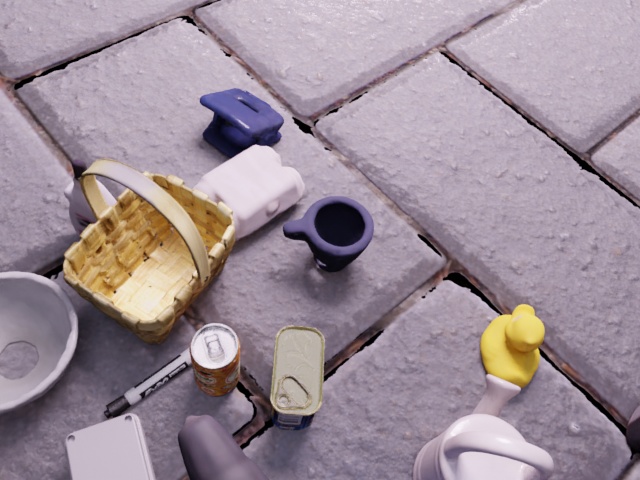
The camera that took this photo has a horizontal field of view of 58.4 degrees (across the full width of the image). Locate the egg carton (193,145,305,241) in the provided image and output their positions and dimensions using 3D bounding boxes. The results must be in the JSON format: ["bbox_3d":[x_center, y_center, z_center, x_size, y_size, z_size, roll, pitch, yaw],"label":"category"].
[{"bbox_3d":[-0.100,-0.066,0.808,0.150,0.069,0.107,-38,70,-26],"label":"egg carton"}]

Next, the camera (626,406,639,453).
[{"bbox_3d":[0.434,0.266,0.664,0.137,0.101,0.143,-38,70,-26],"label":"camera"}]

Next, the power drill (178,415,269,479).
[{"bbox_3d":[-0.057,0.281,0.521,0.076,0.208,0.229,-30,67,-23],"label":"power drill"}]

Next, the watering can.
[{"bbox_3d":[0.168,0.226,0.595,0.101,0.194,0.173,2,59,-6],"label":"watering can"}]

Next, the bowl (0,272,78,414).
[{"bbox_3d":[-0.355,0.124,0.653,0.167,0.075,0.167,4,58,-6],"label":"bowl"}]

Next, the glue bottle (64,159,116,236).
[{"bbox_3d":[-0.280,-0.043,0.708,0.078,0.173,0.037,21,58,5],"label":"glue bottle"}]

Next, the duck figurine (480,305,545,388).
[{"bbox_3d":[0.253,0.132,0.728,0.077,0.086,0.104,15,58,1],"label":"duck figurine"}]

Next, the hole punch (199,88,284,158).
[{"bbox_3d":[-0.118,-0.187,0.867,0.108,0.091,0.101,35,61,13],"label":"hole punch"}]

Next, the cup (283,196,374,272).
[{"bbox_3d":[0.007,0.003,0.766,0.118,0.095,0.091,-2,59,-9],"label":"cup"}]
